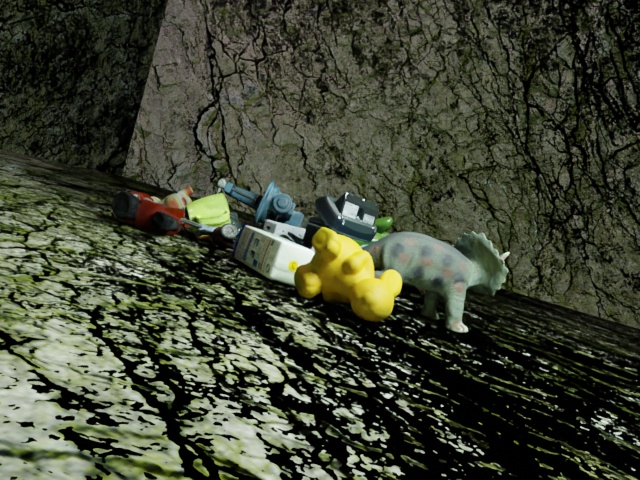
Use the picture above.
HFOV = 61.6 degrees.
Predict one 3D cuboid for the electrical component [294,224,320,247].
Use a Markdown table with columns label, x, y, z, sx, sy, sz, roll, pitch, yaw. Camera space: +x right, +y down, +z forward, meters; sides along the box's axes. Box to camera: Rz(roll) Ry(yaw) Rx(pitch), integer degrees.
| label | x | y | z | sx | sy | sz | roll | pitch | yaw |
| --- | --- | --- | --- | --- | --- | --- | --- | --- | --- |
| electrical component | -0.002 | -0.004 | 1.201 | 0.119 | 0.047 | 0.075 | 16 | 3 | -43 |

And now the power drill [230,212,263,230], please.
| label | x | y | z | sx | sy | sz | roll | pitch | yaw |
| --- | --- | --- | --- | --- | --- | --- | --- | --- | --- |
| power drill | -0.261 | -0.042 | 1.465 | 0.232 | 0.086 | 0.207 | 16 | -1 | -27 |

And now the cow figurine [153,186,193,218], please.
| label | x | y | z | sx | sy | sz | roll | pitch | yaw |
| --- | --- | --- | --- | --- | --- | --- | --- | --- | --- |
| cow figurine | -0.377 | -0.081 | 1.372 | 0.127 | 0.085 | 0.195 | -28 | 6 | -19 |

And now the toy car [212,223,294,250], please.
| label | x | y | z | sx | sy | sz | roll | pitch | yaw |
| --- | --- | --- | --- | --- | --- | --- | --- | --- | --- |
| toy car | -0.146 | 0.014 | 1.220 | 0.202 | 0.053 | 0.089 | 17 | -24 | -15 |

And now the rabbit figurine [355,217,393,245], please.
| label | x | y | z | sx | sy | sz | roll | pitch | yaw |
| --- | --- | --- | --- | --- | --- | --- | --- | --- | --- |
| rabbit figurine | 0.110 | -0.010 | 1.340 | 0.159 | 0.121 | 0.170 | -16 | 32 | -9 |

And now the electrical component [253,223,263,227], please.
| label | x | y | z | sx | sy | sz | roll | pitch | yaw |
| --- | --- | --- | --- | --- | --- | --- | --- | --- | --- |
| electrical component | -0.180 | -0.017 | 1.540 | 0.094 | 0.063 | 0.021 | 18 | 4 | 44 |

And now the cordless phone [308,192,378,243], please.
| label | x | y | z | sx | sy | sz | roll | pitch | yaw |
| --- | --- | --- | --- | --- | --- | --- | --- | --- | --- |
| cordless phone | 0.022 | -0.050 | 1.182 | 0.146 | 0.088 | 0.184 | 16 | -7 | -44 |

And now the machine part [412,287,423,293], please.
| label | x | y | z | sx | sy | sz | roll | pitch | yaw |
| --- | --- | --- | --- | --- | --- | --- | --- | --- | --- |
| machine part | 0.230 | 0.073 | 1.476 | 0.179 | 0.056 | 0.179 | 42 | -1 | 1 |

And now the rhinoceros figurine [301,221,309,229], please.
| label | x | y | z | sx | sy | sz | roll | pitch | yaw |
| --- | --- | --- | --- | --- | --- | --- | --- | --- | --- |
| rhinoceros figurine | -0.006 | 0.014 | 1.525 | 0.112 | 0.073 | 0.190 | -4 | 33 | -19 |

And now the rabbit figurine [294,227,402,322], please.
| label | x | y | z | sx | sy | sz | roll | pitch | yaw |
| --- | --- | --- | --- | --- | --- | --- | --- | --- | --- |
| rabbit figurine | 0.060 | 0.079 | 0.879 | 0.162 | 0.122 | 0.173 | 25 | 10 | -40 |

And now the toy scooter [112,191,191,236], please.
| label | x | y | z | sx | sy | sz | roll | pitch | yaw |
| --- | --- | --- | --- | --- | --- | --- | --- | --- | --- |
| toy scooter | -0.365 | -0.055 | 1.207 | 0.184 | 0.075 | 0.135 | 20 | 5 | 24 |

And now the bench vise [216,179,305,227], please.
| label | x | y | z | sx | sy | sz | roll | pitch | yaw |
| --- | --- | --- | --- | --- | --- | --- | --- | --- | --- |
| bench vise | -0.156 | -0.096 | 1.419 | 0.241 | 0.128 | 0.223 | 24 | -2 | -4 |

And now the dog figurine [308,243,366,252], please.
| label | x | y | z | sx | sy | sz | roll | pitch | yaw |
| --- | --- | --- | --- | --- | --- | --- | --- | --- | --- |
| dog figurine | 0.077 | 0.059 | 1.174 | 0.192 | 0.108 | 0.219 | 14 | -2 | 16 |

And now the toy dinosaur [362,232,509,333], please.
| label | x | y | z | sx | sy | sz | roll | pitch | yaw |
| --- | --- | --- | --- | --- | --- | --- | --- | --- | --- |
| toy dinosaur | 0.184 | 0.051 | 1.013 | 0.405 | 0.192 | 0.131 | 17 | 1 | -10 |
